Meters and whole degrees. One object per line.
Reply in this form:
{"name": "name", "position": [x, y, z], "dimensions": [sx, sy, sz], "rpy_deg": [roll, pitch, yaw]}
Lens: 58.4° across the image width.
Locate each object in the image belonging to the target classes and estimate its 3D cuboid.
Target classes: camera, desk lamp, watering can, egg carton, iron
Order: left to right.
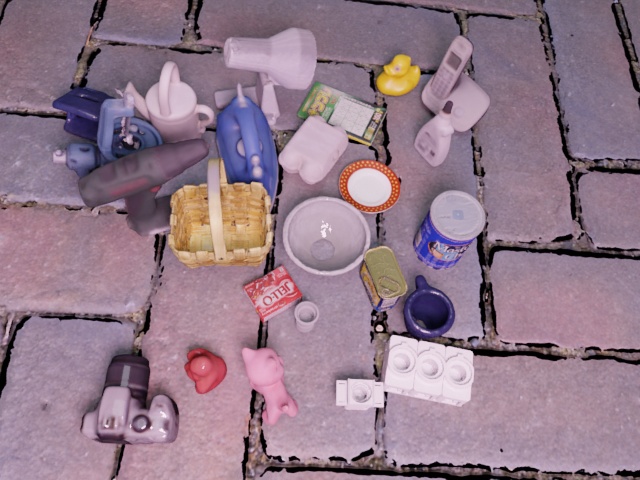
{"name": "camera", "position": [-0.302, 0.257, 0.928], "dimensions": [0.143, 0.101, 0.137], "rpy_deg": [3, 64, -5]}
{"name": "watering can", "position": [-0.301, -0.269, 1.134], "dimensions": [0.173, 0.194, 0.101], "rpy_deg": [-9, 65, -10]}
{"name": "iron", "position": [-0.137, -0.177, 1.137], "dimensions": [0.119, 0.141, 0.258], "rpy_deg": [-12, 66, -11]}
{"name": "desk lamp", "position": [-0.116, -0.334, 1.176], "dimensions": [0.203, 0.213, 0.118], "rpy_deg": [-10, 65, -11]}
{"name": "egg carton", "position": [-0.011, -0.189, 1.197], "dimensions": [0.107, 0.069, 0.150], "rpy_deg": [29, 64, 8]}

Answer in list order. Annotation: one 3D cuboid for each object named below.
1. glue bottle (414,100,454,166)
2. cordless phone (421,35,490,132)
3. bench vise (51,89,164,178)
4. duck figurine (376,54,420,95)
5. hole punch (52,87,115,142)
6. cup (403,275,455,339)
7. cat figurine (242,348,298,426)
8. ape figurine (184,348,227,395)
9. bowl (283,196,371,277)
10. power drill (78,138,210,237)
{"name": "glue bottle", "position": [0.246, -0.228, 1.187], "dimensions": [0.037, 0.173, 0.078], "rpy_deg": [-30, 70, -18]}
{"name": "cordless phone", "position": [0.309, -0.338, 1.241], "dimensions": [0.147, 0.185, 0.094], "rpy_deg": [43, 67, 14]}
{"name": "bench vise", "position": [-0.389, -0.177, 1.065], "dimensions": [0.208, 0.220, 0.121], "rpy_deg": [-30, 70, -19]}
{"name": "duck figurine", "position": [0.184, -0.386, 1.306], "dimensions": [0.105, 0.086, 0.077], "rpy_deg": [-17, 67, -14]}
{"name": "hole punch", "position": [-0.475, -0.271, 1.174], "dimensions": [0.108, 0.091, 0.101], "rpy_deg": [18, 63, 3]}
{"name": "cup", "position": [0.186, 0.132, 1.047], "dimensions": [0.092, 0.095, 0.117], "rpy_deg": [-8, 65, -10]}
{"name": "cat figurine", "position": [-0.083, 0.235, 0.954], "dimensions": [0.067, 0.118, 0.127], "rpy_deg": [-23, 68, -16]}
{"name": "ape figurine", "position": [-0.196, 0.217, 0.964], "dimensions": [0.076, 0.092, 0.078], "rpy_deg": [2, 64, -5]}
{"name": "bowl", "position": [0.010, 0.004, 1.101], "dimensions": [0.167, 0.075, 0.167], "rpy_deg": [3, 64, -5]}
{"name": "power drill", "position": [-0.305, -0.094, 1.040], "dimensions": [0.230, 0.208, 0.075], "rpy_deg": [-18, 67, -14]}
